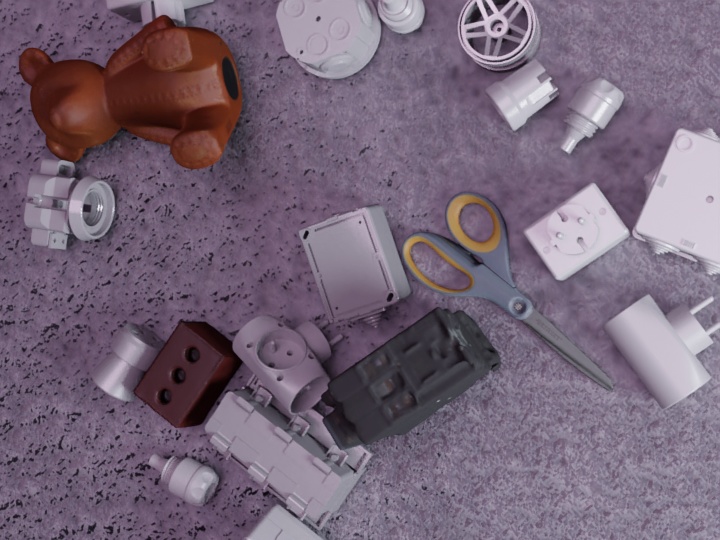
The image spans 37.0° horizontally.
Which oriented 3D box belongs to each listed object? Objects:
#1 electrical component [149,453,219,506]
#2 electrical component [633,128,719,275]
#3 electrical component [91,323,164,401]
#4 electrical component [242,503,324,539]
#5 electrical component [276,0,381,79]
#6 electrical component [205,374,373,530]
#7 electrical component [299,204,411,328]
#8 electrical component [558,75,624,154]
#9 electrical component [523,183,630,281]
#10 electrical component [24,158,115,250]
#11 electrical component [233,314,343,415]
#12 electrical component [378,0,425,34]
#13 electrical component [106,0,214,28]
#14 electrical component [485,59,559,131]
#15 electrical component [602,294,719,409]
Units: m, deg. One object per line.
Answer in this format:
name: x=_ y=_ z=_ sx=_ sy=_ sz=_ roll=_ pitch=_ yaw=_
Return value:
electrical component: x=-0.155 y=0.177 z=0.928 sx=0.061 sy=0.035 sz=0.035 roll=24 pitch=95 yaw=19
electrical component: x=0.260 y=-0.051 z=0.801 sx=0.100 sy=0.048 sz=0.099 roll=24 pitch=95 yaw=16
electrical component: x=-0.202 y=0.080 z=0.939 sx=0.045 sy=0.045 sz=0.055 roll=37 pitch=98 yaw=15
electrical component: x=-0.075 y=0.247 z=0.880 sx=0.062 sy=0.061 sz=0.096 roll=37 pitch=122 yaw=7
electrical component: x=-0.027 y=-0.202 z=0.892 sx=0.080 sy=0.051 sz=0.080 roll=-1 pitch=88 yaw=17
electrical component: x=-0.063 y=0.148 z=0.885 sx=0.121 sy=0.063 sz=0.078 roll=36 pitch=98 yaw=15
electrical component: x=0.000 y=0.000 z=0.876 sx=0.062 sy=0.061 sz=0.096 roll=-19 pitch=91 yaw=16
electrical component: x=0.176 y=-0.119 z=0.837 sx=0.035 sy=0.035 sz=0.061 roll=36 pitch=101 yaw=15
electrical component: x=0.163 y=-0.029 z=0.815 sx=0.066 sy=0.077 sz=0.047 roll=-36 pitch=79 yaw=13
electrical component: x=-0.256 y=-0.056 z=0.954 sx=0.057 sy=0.058 sz=0.078 roll=8 pitch=91 yaw=20
electrical component: x=-0.051 y=0.068 z=0.888 sx=0.079 sy=0.044 sz=0.077 roll=-33 pitch=60 yaw=-25
electrical component: x=0.030 y=-0.213 z=0.869 sx=0.035 sy=0.061 sz=0.035 roll=-1 pitch=88 yaw=17
electrical component: x=-0.173 y=-0.231 z=0.939 sx=0.083 sy=0.047 sz=0.075 roll=-10 pitch=85 yaw=16
electrical component: x=0.129 y=-0.139 z=0.849 sx=0.046 sy=0.040 sz=0.040 roll=-35 pitch=79 yaw=8
electrical component: x=0.237 y=0.051 z=0.807 sx=0.079 sy=0.044 sz=0.077 roll=-37 pitch=79 yaw=13
